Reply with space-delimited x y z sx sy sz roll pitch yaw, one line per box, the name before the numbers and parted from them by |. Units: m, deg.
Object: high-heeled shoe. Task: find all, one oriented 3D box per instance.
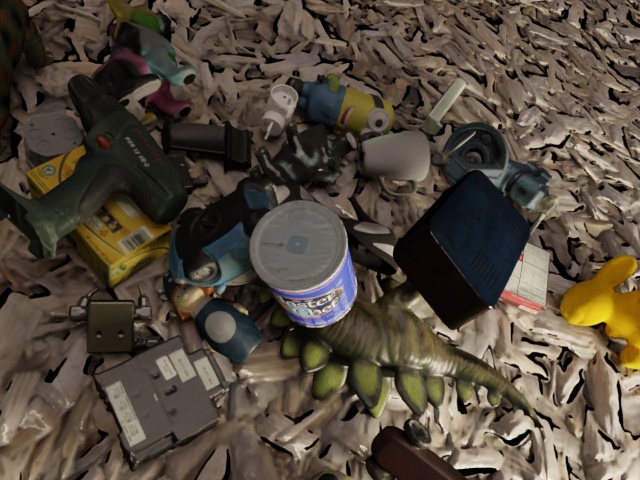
high-heeled shoe | -0.002 -0.002 0.761 0.249 0.086 0.145 -6 60 -31

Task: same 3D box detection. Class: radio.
radio | 0.197 0.002 0.724 0.131 0.073 0.229 49 41 0

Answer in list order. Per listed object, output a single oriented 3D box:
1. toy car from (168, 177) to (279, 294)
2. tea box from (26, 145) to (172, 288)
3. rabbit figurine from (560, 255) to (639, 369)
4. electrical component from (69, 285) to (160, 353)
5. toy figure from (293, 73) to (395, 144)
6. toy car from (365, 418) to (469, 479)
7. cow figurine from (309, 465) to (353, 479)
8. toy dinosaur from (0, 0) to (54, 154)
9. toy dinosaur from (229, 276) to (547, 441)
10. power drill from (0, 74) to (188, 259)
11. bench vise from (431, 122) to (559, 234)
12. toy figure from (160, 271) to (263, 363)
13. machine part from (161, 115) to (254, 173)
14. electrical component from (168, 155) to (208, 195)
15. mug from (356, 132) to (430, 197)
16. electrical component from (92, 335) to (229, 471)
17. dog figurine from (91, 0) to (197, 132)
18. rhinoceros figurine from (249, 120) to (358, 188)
toy car | -0.104 0.001 0.673 0.162 0.102 0.109 -32 46 10
tea box | -0.285 -0.034 0.698 0.170 0.068 0.098 47 56 11
rabbit figurine | 0.474 0.104 0.851 0.173 0.121 0.162 12 64 10
electrical component | -0.250 0.096 0.655 0.102 0.045 0.078 -4 92 -17
toy figure | 0.040 -0.224 0.905 0.180 0.082 0.089 19 60 -5
toy car | 0.150 0.297 0.650 0.202 0.089 0.053 36 18 2
cow figurine | 0.059 0.339 0.601 0.195 0.085 0.127 43 64 8
toy dinosaur | -0.442 -0.246 0.692 0.131 0.192 0.405 5 59 -13
toy dinosaur | 0.083 0.130 0.714 0.472 0.105 0.198 16 65 2
power drill | -0.291 -0.084 0.643 0.232 0.086 0.207 44 47 4
bench vise | 0.272 -0.110 0.878 0.240 0.129 0.224 -3 52 -46
toy figure | -0.142 0.090 0.683 0.154 0.057 0.064 40 57 6
machine part | -0.171 -0.148 0.818 0.139 0.039 0.084 8 65 -16
electrical component | -0.213 -0.095 0.783 0.094 0.021 0.063 -11 65 -23
mug | 0.117 -0.124 0.884 0.107 0.081 0.109 -1 88 -11
electrical component | -0.177 0.181 0.622 0.134 0.058 0.115 -21 72 -27
dog figurine | -0.291 -0.274 0.811 0.191 0.108 0.219 -28 69 -26
rhinoceros figurine | -0.020 -0.125 0.834 0.190 0.073 0.112 -38 78 -30
